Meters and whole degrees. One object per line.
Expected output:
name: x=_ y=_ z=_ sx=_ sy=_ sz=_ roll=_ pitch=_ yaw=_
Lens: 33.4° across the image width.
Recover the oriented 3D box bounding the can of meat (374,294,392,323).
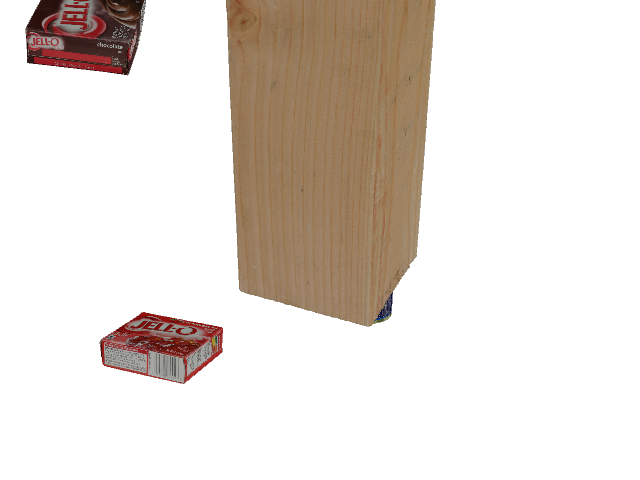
can of meat: x=0.045 y=0.036 z=1.226 sx=0.057 sy=0.084 sz=0.102 roll=-13 pitch=38 yaw=-18

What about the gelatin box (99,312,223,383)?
gelatin box: x=-0.145 y=0.096 z=0.977 sx=0.089 sy=0.030 sz=0.073 roll=9 pitch=20 yaw=21

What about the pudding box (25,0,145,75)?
pudding box: x=-0.207 y=-0.192 z=0.955 sx=0.090 sy=0.039 sz=0.113 roll=7 pitch=34 yaw=-5

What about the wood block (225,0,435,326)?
wood block: x=0.007 y=-0.065 z=0.618 sx=0.091 sy=0.206 sz=0.090 roll=14 pitch=37 yaw=19
